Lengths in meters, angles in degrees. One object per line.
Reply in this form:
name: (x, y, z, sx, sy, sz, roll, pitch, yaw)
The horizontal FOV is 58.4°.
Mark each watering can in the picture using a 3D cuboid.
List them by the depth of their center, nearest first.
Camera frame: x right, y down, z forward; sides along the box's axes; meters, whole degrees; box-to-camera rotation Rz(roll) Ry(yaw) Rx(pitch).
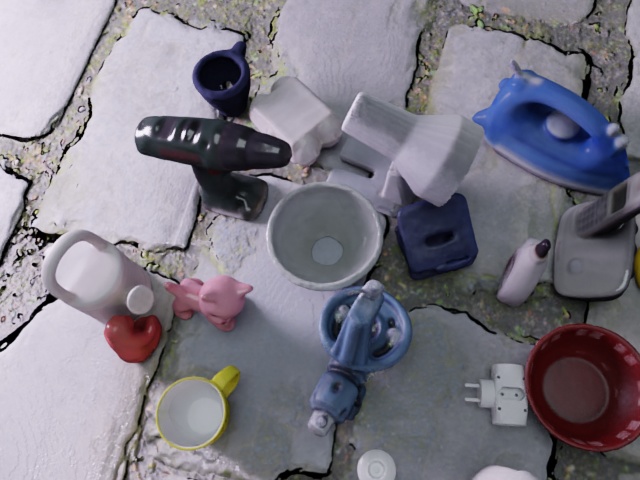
watering can: (-0.302, 0.049, 0.779, 0.172, 0.194, 0.101, 4, 70, 5)

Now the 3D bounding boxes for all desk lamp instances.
desk lamp: (0.108, -0.114, 0.801, 0.203, 0.214, 0.118, 21, 73, 11)

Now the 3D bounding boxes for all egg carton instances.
egg carton: (-0.040, -0.191, 0.916, 0.107, 0.069, 0.150, -42, 73, -11)

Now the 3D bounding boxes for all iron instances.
iron: (0.363, -0.166, 0.842, 0.258, 0.141, 0.119, 35, 76, 15)

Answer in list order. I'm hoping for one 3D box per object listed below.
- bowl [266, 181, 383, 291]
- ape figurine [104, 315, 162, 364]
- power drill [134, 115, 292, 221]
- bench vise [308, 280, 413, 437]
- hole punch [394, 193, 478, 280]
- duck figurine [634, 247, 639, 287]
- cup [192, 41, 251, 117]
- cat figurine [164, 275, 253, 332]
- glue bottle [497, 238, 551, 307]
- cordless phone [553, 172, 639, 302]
bowl: (0.008, 0.003, 0.839, 0.167, 0.075, 0.167, -1, 70, 3)
ape figurine: (-0.268, 0.131, 0.801, 0.077, 0.092, 0.076, 8, 71, 7)
power drill: (-0.137, -0.105, 0.817, 0.229, 0.208, 0.076, 14, 71, 9)
bench vise: (0.052, 0.141, 0.708, 0.121, 0.220, 0.207, 7, 70, 7)
hole punch: (0.169, -0.004, 0.822, 0.108, 0.091, 0.101, -16, 70, -2)
duck figurine: (0.488, 0.040, 0.788, 0.077, 0.086, 0.104, -17, 70, -2)
cup: (-0.146, -0.256, 0.933, 0.091, 0.095, 0.118, 22, 73, 12)
cat figurine: (-0.155, 0.080, 0.799, 0.127, 0.118, 0.067, 13, 71, 8)
glue bottle: (0.276, 0.032, 0.758, 0.037, 0.173, 0.078, 18, 72, 10)
cordless phone: (0.382, -0.002, 0.757, 0.094, 0.185, 0.147, 9, 71, 7)
